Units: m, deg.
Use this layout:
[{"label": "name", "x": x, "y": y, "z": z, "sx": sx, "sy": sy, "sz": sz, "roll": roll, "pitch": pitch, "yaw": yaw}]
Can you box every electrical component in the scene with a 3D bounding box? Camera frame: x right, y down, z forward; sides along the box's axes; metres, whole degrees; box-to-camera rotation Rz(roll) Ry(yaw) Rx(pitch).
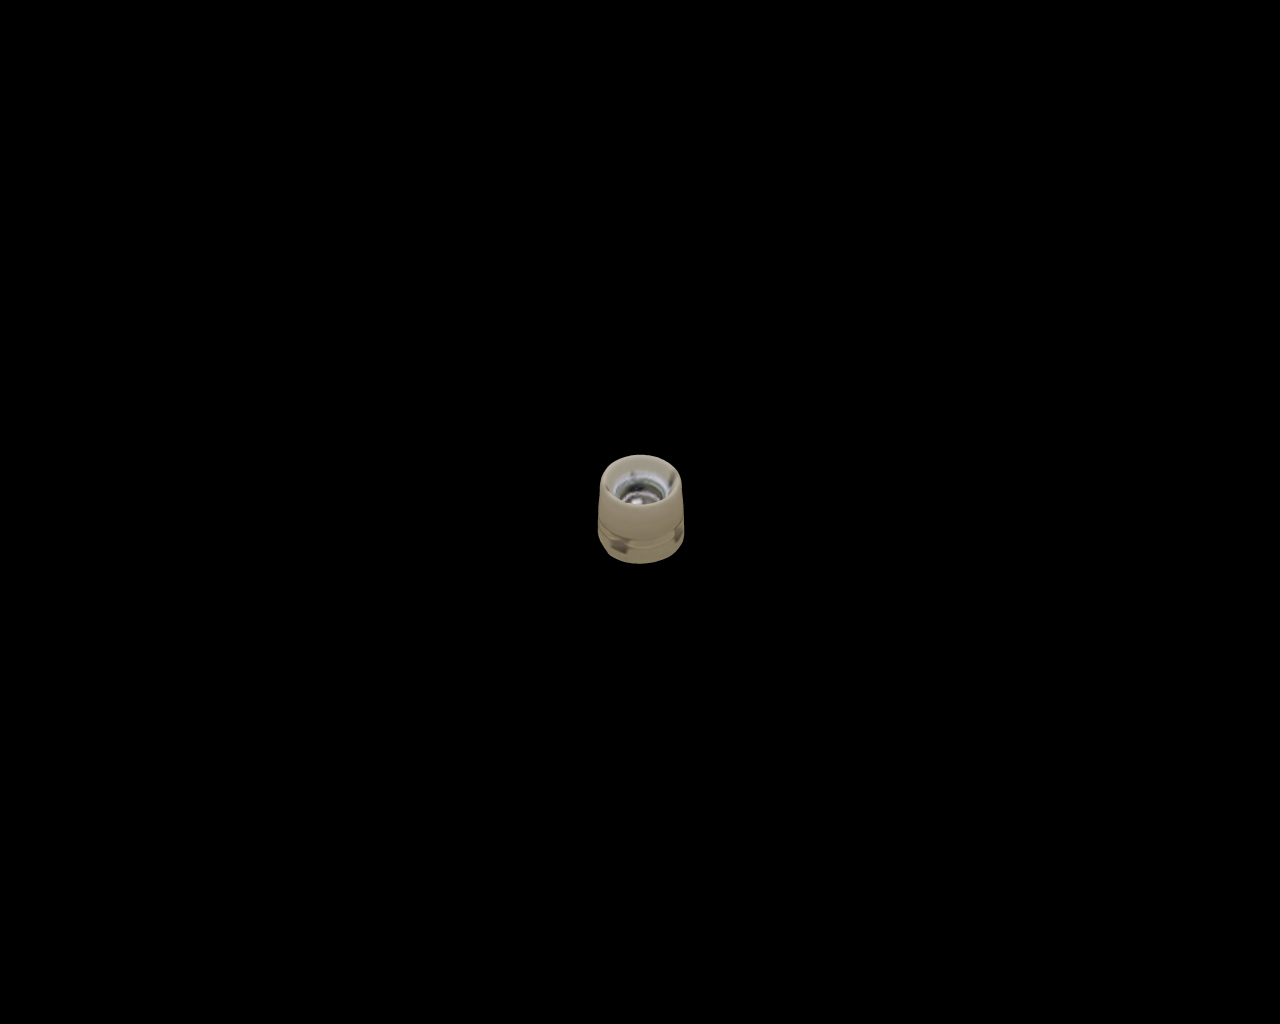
[{"label": "electrical component", "x": 0.001, "y": -0.003, "z": 0.650, "sx": 0.055, "sy": 0.047, "sz": 0.055, "roll": 0, "pitch": 43, "yaw": 0}]
